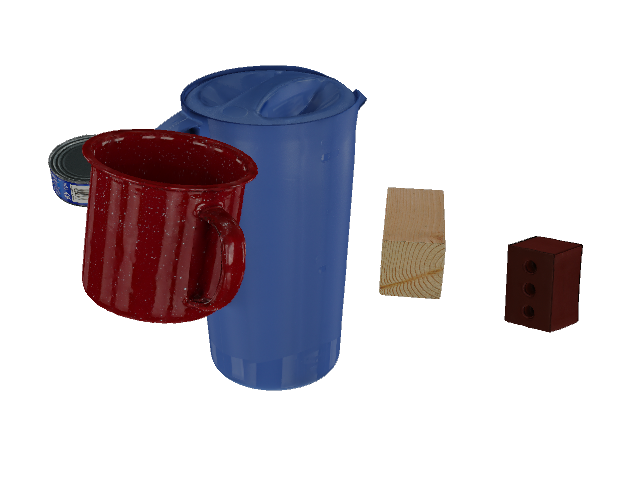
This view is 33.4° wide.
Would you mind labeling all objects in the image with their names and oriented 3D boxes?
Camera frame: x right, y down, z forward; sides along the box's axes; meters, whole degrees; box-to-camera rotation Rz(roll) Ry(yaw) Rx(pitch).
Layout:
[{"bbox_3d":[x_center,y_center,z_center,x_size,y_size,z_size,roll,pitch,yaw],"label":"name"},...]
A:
[{"bbox_3d":[-0.078,-0.003,0.571,0.093,0.081,0.117,-10,29,-41],"label":"mug"},{"bbox_3d":[-0.231,-0.071,1.085,0.086,0.034,0.086,1,39,-1],"label":"tuna can"},{"bbox_3d":[0.209,0.040,1.002,0.053,0.078,0.051,13,20,42],"label":"foam brick"},{"bbox_3d":[-0.046,-0.005,0.835,0.149,0.243,0.145,5,27,9],"label":"pitcher"},{"bbox_3d":[0.139,0.000,1.605,0.091,0.090,0.206,4,25,4],"label":"wood block"}]
